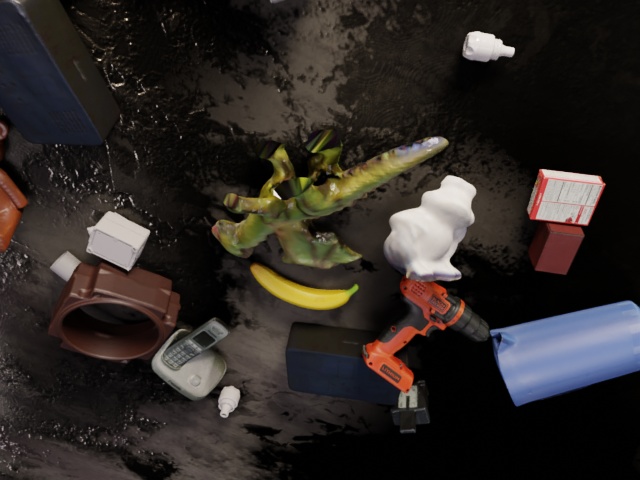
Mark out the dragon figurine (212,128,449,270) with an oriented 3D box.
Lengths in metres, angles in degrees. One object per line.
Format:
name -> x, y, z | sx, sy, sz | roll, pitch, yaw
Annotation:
dragon figurine -> 0.002, -0.041, 0.815 | 0.409, 0.125, 0.237 | -5, 141, 15

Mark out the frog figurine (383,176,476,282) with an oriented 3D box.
frog figurine -> 0.168, -0.022, 0.792 | 0.137, 0.123, 0.159 | 7, 93, -22
